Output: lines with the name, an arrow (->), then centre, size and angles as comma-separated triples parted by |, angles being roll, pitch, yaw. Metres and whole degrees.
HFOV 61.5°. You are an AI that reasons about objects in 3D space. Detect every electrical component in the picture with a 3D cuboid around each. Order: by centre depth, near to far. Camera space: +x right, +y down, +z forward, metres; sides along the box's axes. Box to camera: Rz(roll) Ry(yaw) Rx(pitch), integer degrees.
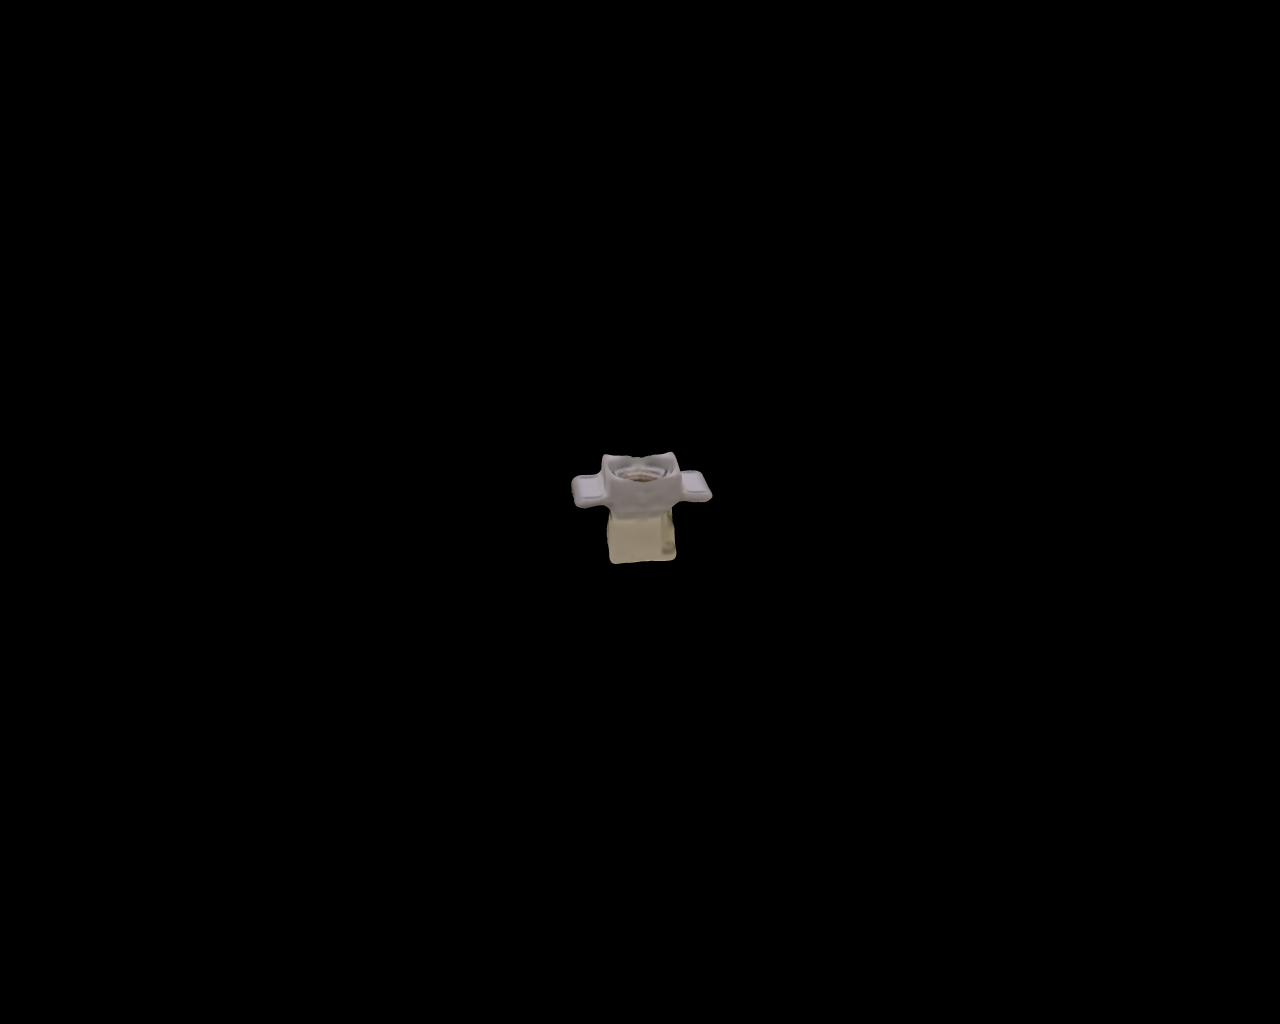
electrical component -> 0.001, -0.003, 0.650 | 0.081, 0.063, 0.042 | -2, 24, -5
